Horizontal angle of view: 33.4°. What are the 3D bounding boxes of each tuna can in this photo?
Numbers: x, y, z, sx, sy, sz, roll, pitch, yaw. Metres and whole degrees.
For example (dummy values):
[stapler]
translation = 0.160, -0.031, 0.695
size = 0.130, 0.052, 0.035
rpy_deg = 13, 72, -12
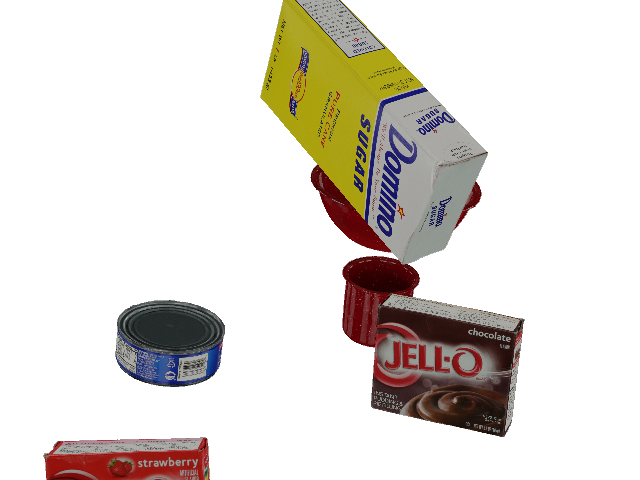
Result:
[tuna can]
translation = -0.120, 0.082, 0.854
size = 0.086, 0.034, 0.086
rpy_deg = 7, 23, -3

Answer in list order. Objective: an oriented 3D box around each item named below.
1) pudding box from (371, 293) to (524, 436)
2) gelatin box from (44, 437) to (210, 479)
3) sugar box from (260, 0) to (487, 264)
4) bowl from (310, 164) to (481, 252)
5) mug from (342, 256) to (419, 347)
[pudding box]
translation = 0.099, 0.097, 0.841
size = 0.114, 0.090, 0.039
rpy_deg = 9, 21, 17
[gelatin box]
translation = -0.106, 0.149, 0.592
size = 0.089, 0.073, 0.030
rpy_deg = -2, 5, 1
[sugar box]
translation = 0.029, -0.078, 0.711
size = 0.048, 0.176, 0.093
rpy_deg = -19, -35, -29
[bowl]
translation = 0.069, -0.032, 1.015
size = 0.162, 0.055, 0.162
rpy_deg = 4, 25, -2
[mug]
translation = 0.079, 0.080, 1.287
size = 0.117, 0.081, 0.093
rpy_deg = 24, 33, 33
